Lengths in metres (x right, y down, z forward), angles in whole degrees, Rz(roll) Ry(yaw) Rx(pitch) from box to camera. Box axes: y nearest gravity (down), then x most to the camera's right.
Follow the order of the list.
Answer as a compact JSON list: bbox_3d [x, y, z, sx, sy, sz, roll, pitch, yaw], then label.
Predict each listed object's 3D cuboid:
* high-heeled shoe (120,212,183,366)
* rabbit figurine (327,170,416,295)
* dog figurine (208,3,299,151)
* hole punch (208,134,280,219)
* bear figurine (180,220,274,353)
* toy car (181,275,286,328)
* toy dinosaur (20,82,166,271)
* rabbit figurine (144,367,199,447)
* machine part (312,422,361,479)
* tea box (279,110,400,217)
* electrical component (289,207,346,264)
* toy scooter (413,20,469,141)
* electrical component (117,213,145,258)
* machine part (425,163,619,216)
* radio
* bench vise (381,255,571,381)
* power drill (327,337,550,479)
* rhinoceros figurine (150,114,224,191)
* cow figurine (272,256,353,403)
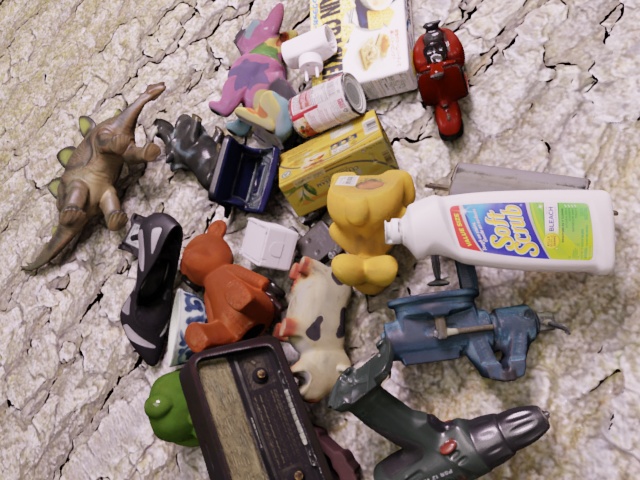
[{"bbox_3d":[-0.247,0.081,0.844,0.145,0.086,0.248,-4,97,42],"label":"high-heeled shoe"},{"bbox_3d":[0.072,0.005,0.733,0.122,0.162,0.173,-1,119,5],"label":"rabbit figurine"},{"bbox_3d":[-0.081,-0.277,0.899,0.192,0.108,0.219,23,83,26],"label":"dog figurine"},{"bbox_3d":[-0.112,-0.099,0.859,0.092,0.116,0.142,12,89,4],"label":"hole punch"},{"bbox_3d":[-0.151,0.056,0.768,0.120,0.132,0.196,-43,65,10],"label":"bear figurine"},{"bbox_3d":[-0.137,0.074,0.855,0.202,0.053,0.089,31,78,29],"label":"toy car"},{"bbox_3d":[-0.418,-0.096,0.970,0.471,0.105,0.199,-52,46,10],"label":"toy dinosaur"},{"bbox_3d":[-0.155,0.226,0.784,0.170,0.159,0.121,-8,63,4],"label":"rabbit figurine"},{"bbox_3d":[-0.027,0.342,0.741,0.180,0.056,0.179,-5,74,19],"label":"machine part"},{"bbox_3d":[0.025,-0.116,0.814,0.170,0.068,0.098,-23,35,16],"label":"tea box"},{"bbox_3d":[-0.002,-0.001,0.826,0.078,0.045,0.102,-36,66,8],"label":"electrical component"},{"bbox_3d":[0.172,-0.244,0.773,0.075,0.135,0.184,-11,71,19],"label":"toy scooter"},{"bbox_3d":[-0.286,0.005,0.935,0.119,0.047,0.074,18,84,24],"label":"electrical component"},{"bbox_3d":[0.263,-0.057,0.721,0.243,0.079,0.079,11,80,23],"label":"machine part"},{"bbox_3d":[-0.080,0.243,0.676,0.073,0.131,0.229,-46,61,53],"label":"radio"},{"bbox_3d":[0.183,0.064,0.700,0.224,0.128,0.240,-11,77,15],"label":"bench vise"},{"bbox_3d":[0.129,0.215,0.659,0.207,0.086,0.232,42,112,-15],"label":"power drill"},{"bbox_3d":[-0.220,-0.158,0.944,0.190,0.073,0.112,42,104,23],"label":"rhinoceros figurine"},{"bbox_3d":[0.002,0.132,0.763,0.127,0.085,0.195,17,65,-11],"label":"cow figurine"}]
